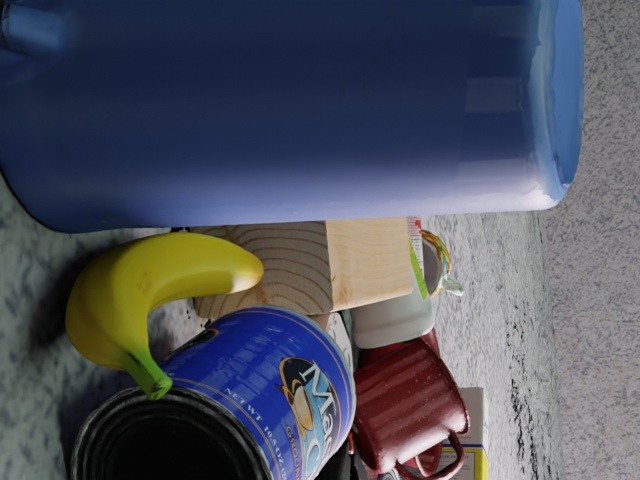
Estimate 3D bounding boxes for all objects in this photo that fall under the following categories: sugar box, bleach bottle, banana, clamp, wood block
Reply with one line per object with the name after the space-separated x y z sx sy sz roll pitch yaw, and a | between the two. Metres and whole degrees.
0.117 0.233 1.048 0.048 0.093 0.176 65 28 -52 | sugar box
0.030 -0.045 0.868 0.102 0.068 0.251 -55 130 -80 | bleach bottle
-0.081 0.027 0.538 0.069 0.037 0.197 41 18 -2 | banana
0.025 0.239 0.846 0.120 0.039 0.171 38 50 -69 | clamp
-0.005 0.001 0.729 0.205 0.090 0.091 -2 87 -72 | wood block

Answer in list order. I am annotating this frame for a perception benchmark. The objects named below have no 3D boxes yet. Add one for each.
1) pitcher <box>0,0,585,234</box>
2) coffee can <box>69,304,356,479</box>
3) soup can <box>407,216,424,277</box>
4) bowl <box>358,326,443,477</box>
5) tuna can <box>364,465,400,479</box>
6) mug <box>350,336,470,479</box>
-0.008 -0.065 0.482 0.149 0.243 0.145 -56 142 -54 | pitcher
-0.048 0.100 0.548 0.140 0.103 0.103 -35 119 -69 | coffee can
0.060 0.006 0.965 0.068 0.069 0.102 5 81 -72 | soup can
0.074 0.140 0.996 0.162 0.055 0.162 -5 90 -72 | bowl
0.047 0.238 0.925 0.086 0.034 0.086 -5 90 -72 | tuna can
0.067 0.144 0.855 0.117 0.081 0.093 57 -16 22 | mug
